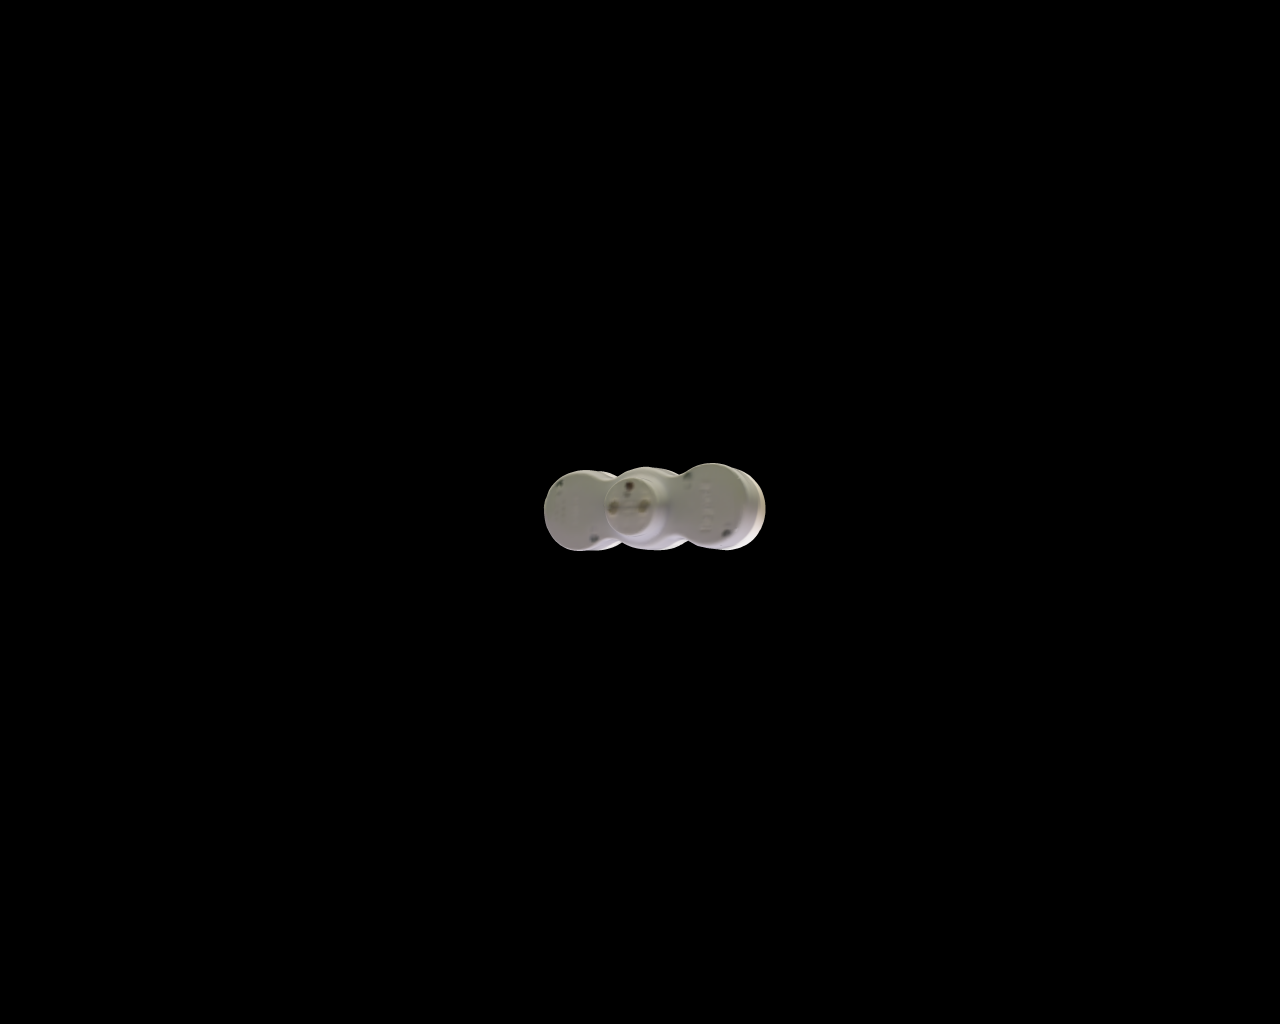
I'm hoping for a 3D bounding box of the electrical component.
[{"bbox_3d":[0.001,-0.003,0.650,0.138,0.052,0.074,-1,-3,23],"label":"electrical component"}]
